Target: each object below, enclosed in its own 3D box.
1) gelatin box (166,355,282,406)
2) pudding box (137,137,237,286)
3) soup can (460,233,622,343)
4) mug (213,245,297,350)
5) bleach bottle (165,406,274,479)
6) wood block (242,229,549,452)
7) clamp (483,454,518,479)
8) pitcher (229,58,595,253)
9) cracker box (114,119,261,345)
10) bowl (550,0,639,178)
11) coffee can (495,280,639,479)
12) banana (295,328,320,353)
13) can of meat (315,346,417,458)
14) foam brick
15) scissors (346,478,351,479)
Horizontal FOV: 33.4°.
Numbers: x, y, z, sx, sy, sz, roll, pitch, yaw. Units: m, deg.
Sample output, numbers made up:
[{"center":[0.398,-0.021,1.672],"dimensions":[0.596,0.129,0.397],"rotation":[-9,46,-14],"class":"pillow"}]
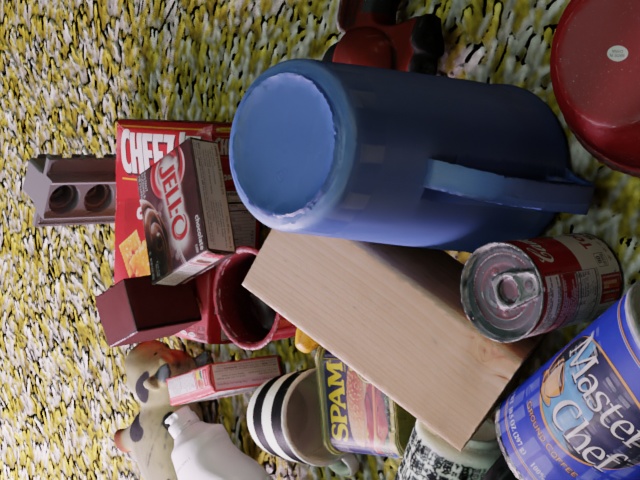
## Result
[{"center":[-0.091,0.134,1.026],"dimensions":[0.073,0.089,0.030],"rotation":[-23,76,45],"class":"gelatin box"},{"center":[-0.123,-0.024,0.969],"dimensions":[0.090,0.039,0.113],"rotation":[-30,66,44],"class":"pudding box"},{"center":[0.156,0.031,0.745],"dimensions":[0.069,0.102,0.068],"rotation":[6,99,46],"class":"soup can"},{"center":[-0.044,0.054,0.973],"dimensions":[0.117,0.081,0.093],"rotation":[-38,67,41],"class":"mug"},{"center":[-0.061,0.259,0.994],"dimensions":[0.251,0.067,0.103],"rotation":[52,129,16],"class":"bleach bottle"},{"center":[0.058,0.050,0.809],"dimensions":[0.206,0.090,0.091],"rotation":[36,114,15],"class":"wood block"},{"center":[0.140,0.222,0.783],"dimensions":[0.039,0.120,0.171],"rotation":[-179,89,-70],"class":"clamp"},{"center":[0.065,-0.054,0.732],"dimensions":[0.149,0.242,0.145],"rotation":[-35,67,36],"class":"pitcher"},{"center":[-0.137,-0.013,1.071],"dimensions":[0.164,0.071,0.214],"rotation":[9,100,45],"class":"cracker box"},{"center":[0.210,-0.120,0.708],"dimensions":[0.162,0.055,0.162],"rotation":[6,98,45],"class":"bowl"},{"center":[0.199,0.106,0.708],"dimensions":[0.140,0.102,0.103],"rotation":[-51,59,37],"class":"coffee can"},{"center":[0.010,-0.003,0.919],"dimensions":[0.037,0.069,0.198],"rotation":[9,98,59],"class":"banana"},{"center":[0.048,0.133,0.904],"dimensions":[0.084,0.057,0.102],"rotation":[-4,91,45],"class":"can of meat"},{"center":[-0.160,0.064,0.995],"dimensions":[0.053,0.078,0.051],"rotation":[-29,76,41],"class":"foam brick"},{"center":[0.082,0.263,0.809],"dimensions":[0.096,0.201,0.016],"rotation":[-59,9,10],"class":"scissors"}]
